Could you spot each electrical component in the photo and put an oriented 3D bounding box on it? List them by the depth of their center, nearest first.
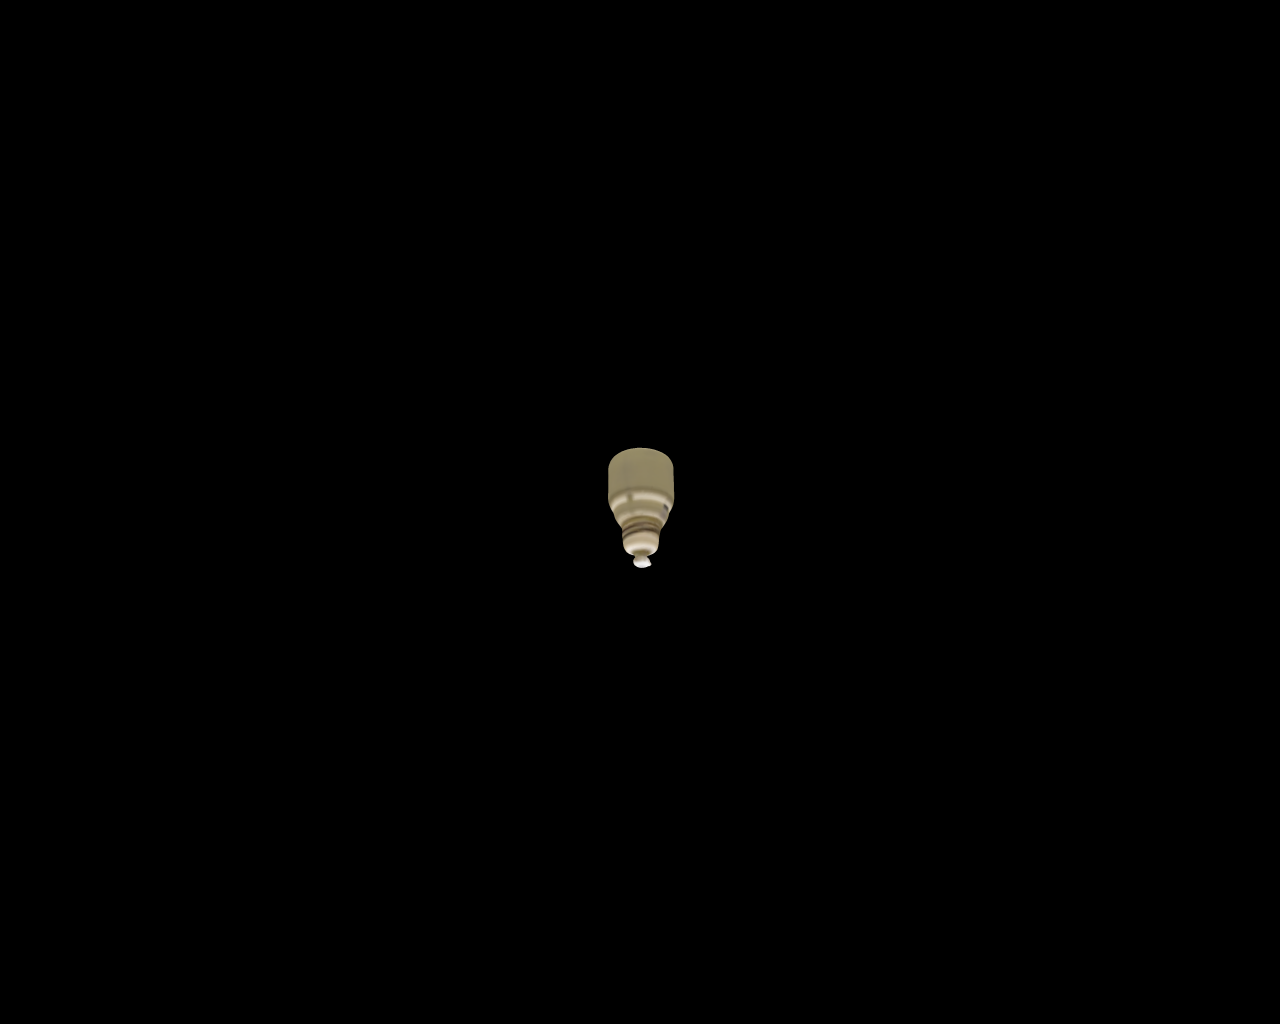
[{"bbox_3d":[0.001,-0.003,0.650,0.040,0.078,0.040,0,-27,0],"label":"electrical component"}]
